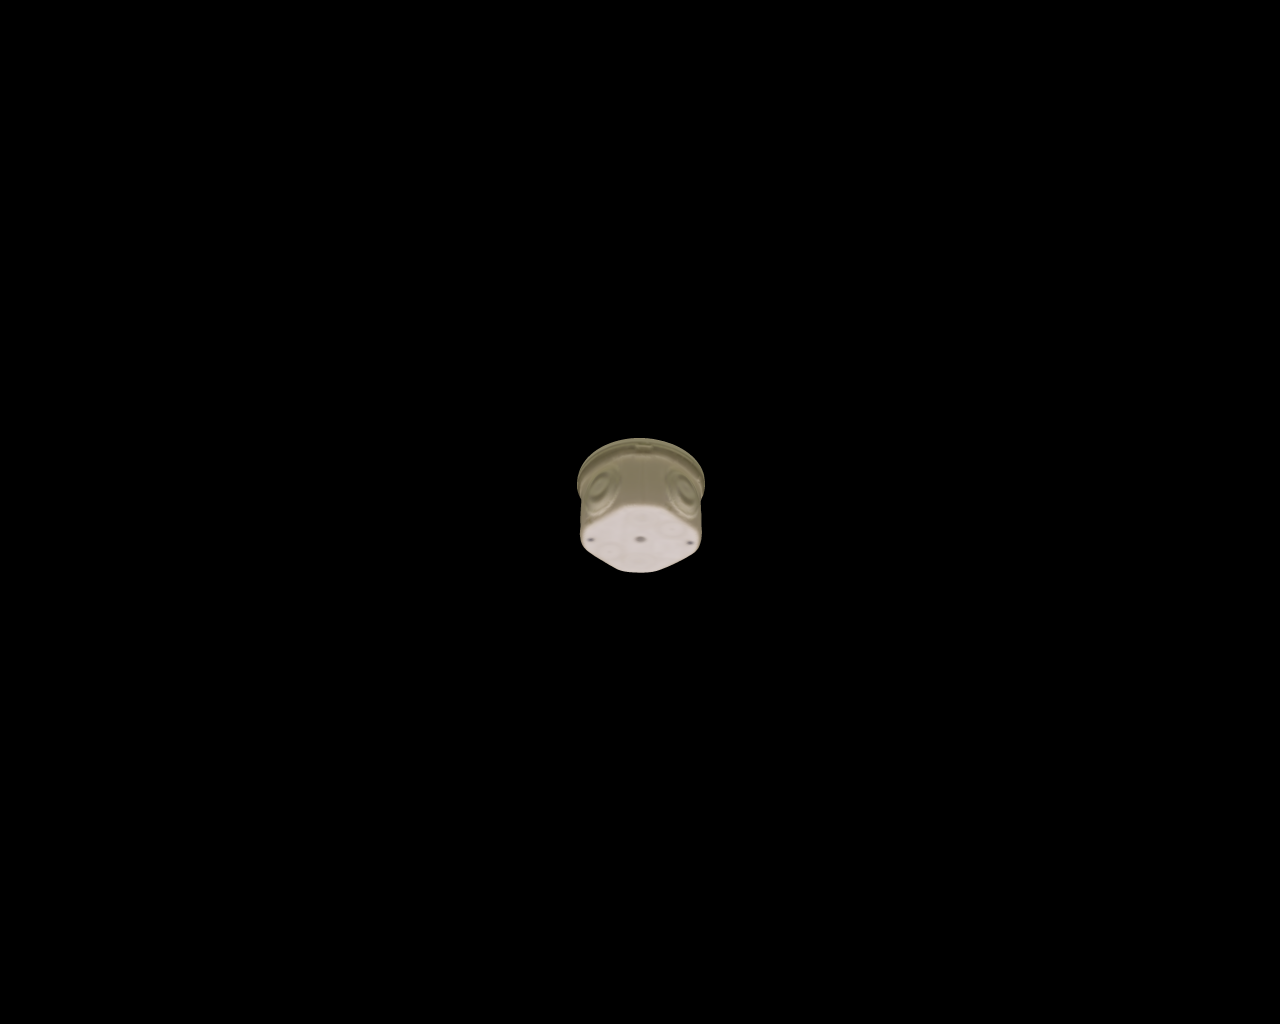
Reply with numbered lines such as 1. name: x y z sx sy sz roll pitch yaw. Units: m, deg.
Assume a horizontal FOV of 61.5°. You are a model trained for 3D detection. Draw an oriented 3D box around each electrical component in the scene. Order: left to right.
1. electrical component: 0.001 -0.003 0.650 0.080 0.051 0.080 0 -37 0
